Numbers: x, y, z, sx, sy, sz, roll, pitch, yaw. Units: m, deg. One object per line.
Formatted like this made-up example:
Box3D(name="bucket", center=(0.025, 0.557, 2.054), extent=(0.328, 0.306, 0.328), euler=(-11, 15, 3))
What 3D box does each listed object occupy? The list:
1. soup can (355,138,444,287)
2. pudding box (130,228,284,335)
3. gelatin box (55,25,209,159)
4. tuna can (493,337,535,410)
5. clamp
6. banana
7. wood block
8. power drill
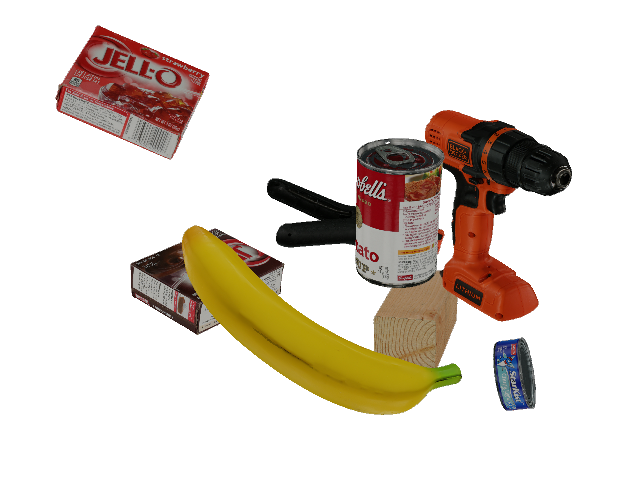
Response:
Box3D(name="soup can", center=(0.062, -0.022, 0.848), extent=(0.068, 0.102, 0.068), euler=(0, 27, 0))
Box3D(name="pudding box", center=(-0.103, 0.035, 0.973), extent=(0.090, 0.039, 0.113), euler=(25, 35, 32))
Box3D(name="gelatin box", center=(-0.132, -0.106, 0.753), extent=(0.089, 0.073, 0.030), euler=(23, -45, -7))
Box3D(name="tuna can", center=(0.234, 0.161, 1.285), extent=(0.034, 0.086, 0.086), euler=(-10, -3, 19))
Box3D(name="clamp", center=(0.038, -0.013, 1.204), extent=(0.210, 0.036, 0.164), euler=(14, 22, -5))
Box3D(name="banana", center=(-0.015, 0.054, 0.644), extent=(0.198, 0.037, 0.069), euler=(30, 25, 12))
Box3D(name="wood block", center=(0.147, 0.119, 1.608), extent=(0.091, 0.090, 0.205), euler=(4, 19, 15))
Box3D(name="power drill", center=(0.170, -0.022, 1.021), extent=(0.057, 0.188, 0.185), euler=(-16, 27, -25))
